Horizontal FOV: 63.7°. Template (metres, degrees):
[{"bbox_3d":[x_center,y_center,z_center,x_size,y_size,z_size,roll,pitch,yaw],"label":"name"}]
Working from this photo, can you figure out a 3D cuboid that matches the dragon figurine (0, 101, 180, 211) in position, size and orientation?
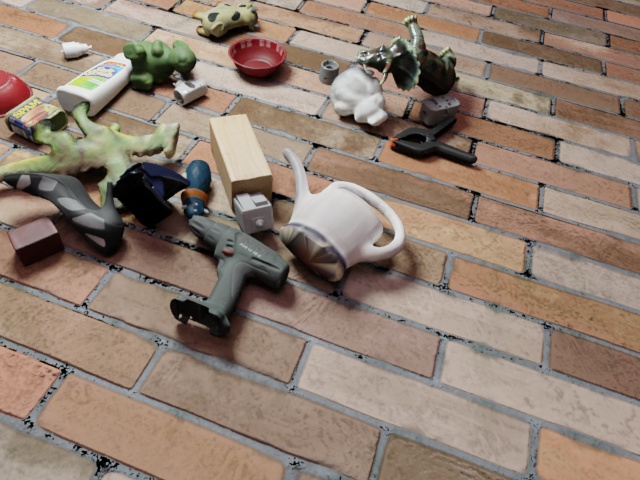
[{"bbox_3d":[-0.483,-0.152,1.086,0.415,0.119,0.245,-37,71,-21],"label":"dragon figurine"}]

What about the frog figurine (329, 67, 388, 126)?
[{"bbox_3d":[0.099,-0.357,1.315,0.136,0.121,0.163,-25,60,15],"label":"frog figurine"}]

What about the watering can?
[{"bbox_3d":[0.003,-0.053,1.047,0.350,0.101,0.228,34,55,20],"label":"watering can"}]
